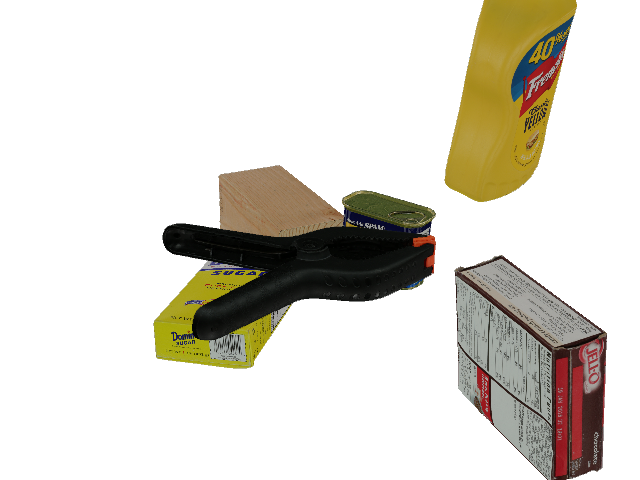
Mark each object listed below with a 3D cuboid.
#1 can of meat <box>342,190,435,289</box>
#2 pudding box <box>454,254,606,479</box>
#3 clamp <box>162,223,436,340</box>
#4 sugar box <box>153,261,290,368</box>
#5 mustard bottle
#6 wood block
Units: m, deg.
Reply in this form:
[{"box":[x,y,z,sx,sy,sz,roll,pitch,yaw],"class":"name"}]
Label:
[{"box":[0.071,0.000,1.182,0.102,0.084,0.057,18,26,27],"class":"can of meat"},{"box":[0.120,0.072,0.621,0.039,0.090,0.114,-14,27,-20],"class":"pudding box"},{"box":[-0.016,0.016,0.813,0.209,0.036,0.165,-8,27,-20],"class":"clamp"},{"box":[-0.083,0.059,1.021,0.093,0.048,0.176,5,26,13],"class":"sugar box"},{"box":[0.138,-0.125,0.750,0.058,0.192,0.096,31,46,27],"class":"mustard bottle"},{"box":[-0.050,-0.016,1.335,0.090,0.090,0.206,-10,26,-23],"class":"wood block"}]
